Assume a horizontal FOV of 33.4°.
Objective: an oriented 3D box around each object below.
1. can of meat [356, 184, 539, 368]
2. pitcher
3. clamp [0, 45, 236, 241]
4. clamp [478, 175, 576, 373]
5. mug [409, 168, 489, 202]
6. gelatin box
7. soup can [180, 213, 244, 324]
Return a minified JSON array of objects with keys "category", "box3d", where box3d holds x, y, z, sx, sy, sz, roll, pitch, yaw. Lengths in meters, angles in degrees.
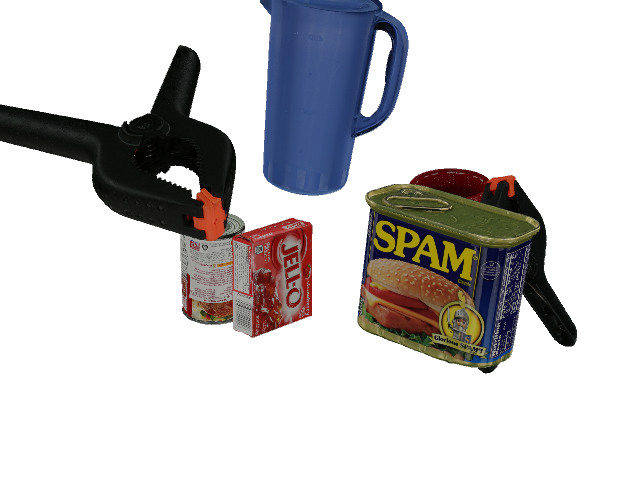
[{"category":"can of meat","box3d":[0.072,0.020,0.638,0.102,0.084,0.057,19,24,34]},{"category":"pitcher","box3d":[0.004,-0.180,1.299,0.144,0.243,0.149,-5,28,-25]},{"category":"clamp","box3d":[-0.111,-0.069,0.722,0.164,0.036,0.210,-29,45,-27]},{"category":"clamp","box3d":[0.165,0.032,0.943,0.120,0.171,0.039,-23,7,-40]},{"category":"mug","box3d":[0.158,-0.033,1.246,0.093,0.081,0.117,17,33,36]},{"category":"gelatin box","box3d":[-0.040,0.031,0.924,0.030,0.089,0.073,18,25,40]},{"category":"soup can","box3d":[-0.114,0.028,1.130,0.068,0.102,0.068,2,24,-1]}]
